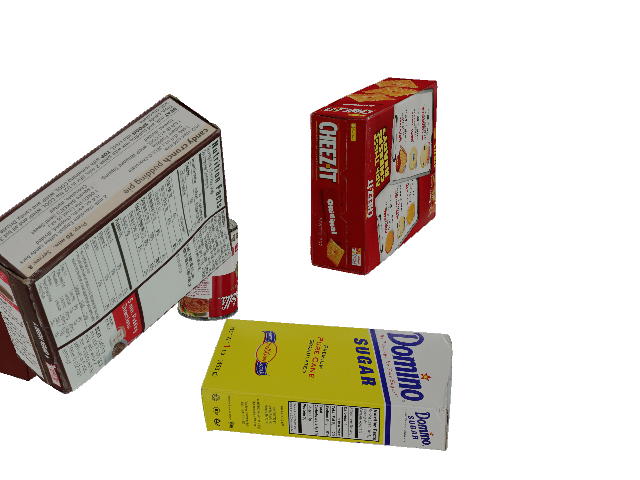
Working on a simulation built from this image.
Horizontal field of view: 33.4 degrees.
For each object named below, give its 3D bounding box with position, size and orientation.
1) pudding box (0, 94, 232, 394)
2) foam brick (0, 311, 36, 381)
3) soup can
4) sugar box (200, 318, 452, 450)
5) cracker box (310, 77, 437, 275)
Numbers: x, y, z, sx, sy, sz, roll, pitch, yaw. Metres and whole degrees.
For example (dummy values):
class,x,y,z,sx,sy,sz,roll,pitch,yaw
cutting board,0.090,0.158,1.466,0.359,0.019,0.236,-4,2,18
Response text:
class,x,y,z,sx,sy,sz,roll,pitch,yaw
pudding box,-0.090,0.002,0.473,0.039,0.090,0.113,32,58,24
foam brick,-0.198,0.051,0.739,0.053,0.051,0.078,11,28,27
soup can,-0.126,0.030,1.187,0.068,0.102,0.068,2,18,-1
sugar box,0.008,0.103,0.787,0.176,0.048,0.093,1,31,8
cracker box,0.060,-0.076,1.144,0.072,0.164,0.213,8,20,24
